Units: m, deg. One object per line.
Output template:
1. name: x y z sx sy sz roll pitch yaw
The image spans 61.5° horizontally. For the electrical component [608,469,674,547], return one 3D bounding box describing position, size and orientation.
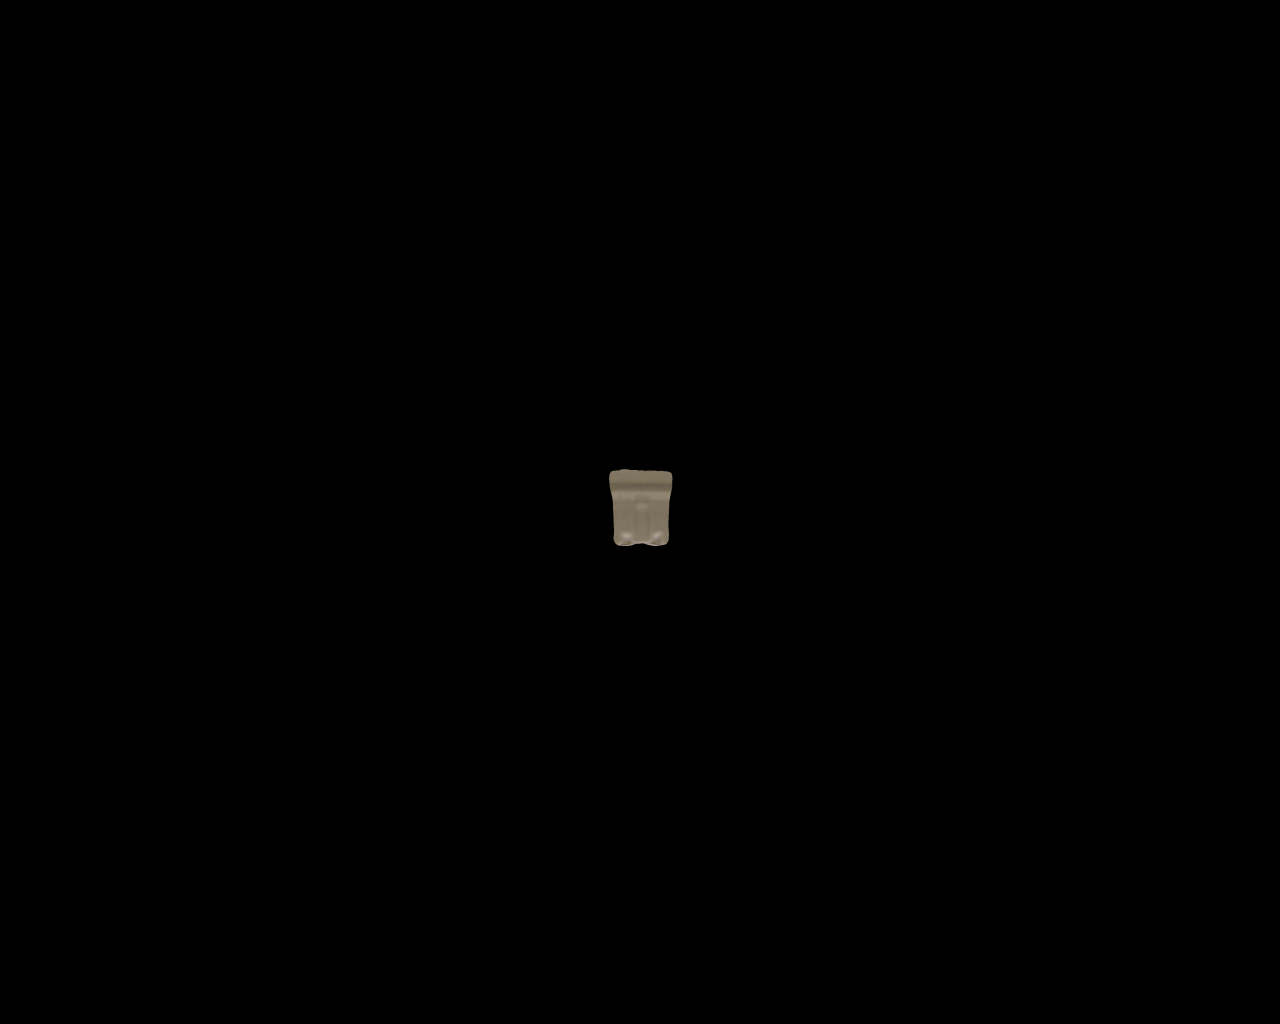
1. electrical component: 0.001 -0.003 0.650 0.040 0.046 0.040 0 0 0
